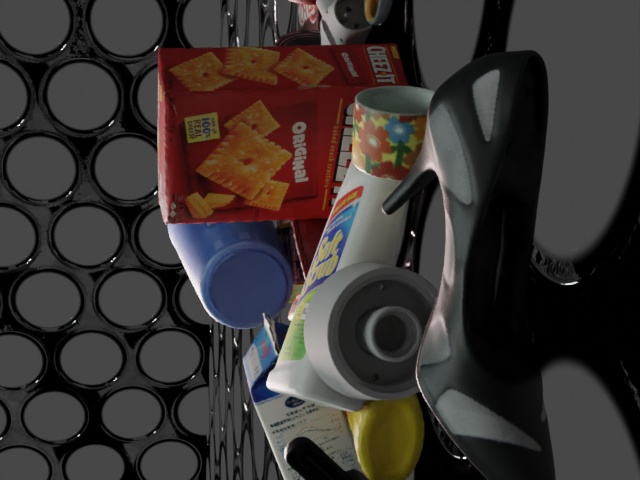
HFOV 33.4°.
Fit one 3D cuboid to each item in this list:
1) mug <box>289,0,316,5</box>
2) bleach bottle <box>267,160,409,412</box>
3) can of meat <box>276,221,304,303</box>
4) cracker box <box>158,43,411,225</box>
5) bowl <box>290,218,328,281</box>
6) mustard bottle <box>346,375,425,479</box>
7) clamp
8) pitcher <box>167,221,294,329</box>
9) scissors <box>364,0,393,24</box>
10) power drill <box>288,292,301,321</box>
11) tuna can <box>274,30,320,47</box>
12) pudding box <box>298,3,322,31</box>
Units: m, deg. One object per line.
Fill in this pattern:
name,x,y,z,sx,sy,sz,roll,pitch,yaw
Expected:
mug,-0.010,-0.293,1.113,0.117,0.093,0.081,-40,-40,-45
bleach bottle,0.029,0.013,0.892,0.103,0.068,0.251,-13,59,69
can of meat,-0.028,0.029,1.372,0.102,0.057,0.084,120,146,-71
cracker box,-0.039,-0.092,0.965,0.164,0.213,0.072,99,164,-47
bowl,0.009,0.012,1.085,0.162,0.055,0.162,-15,-90,-88
mustard bottle,0.044,0.124,0.956,0.191,0.058,0.096,-110,17,-63
clamp,0.036,0.223,0.873,0.164,0.036,0.210,53,-179,7
pitcher,-0.112,0.004,1.291,0.243,0.149,0.145,-125,55,-66
scissors,0.065,-0.254,0.935,0.202,0.016,0.096,131,138,-75
power drill,-0.008,0.002,1.249,0.184,0.057,0.187,152,117,-79
tuna can,-0.008,-0.192,1.157,0.086,0.086,0.034,-102,13,-48
pudding box,0.001,-0.278,1.235,0.113,0.039,0.090,-166,75,-80
